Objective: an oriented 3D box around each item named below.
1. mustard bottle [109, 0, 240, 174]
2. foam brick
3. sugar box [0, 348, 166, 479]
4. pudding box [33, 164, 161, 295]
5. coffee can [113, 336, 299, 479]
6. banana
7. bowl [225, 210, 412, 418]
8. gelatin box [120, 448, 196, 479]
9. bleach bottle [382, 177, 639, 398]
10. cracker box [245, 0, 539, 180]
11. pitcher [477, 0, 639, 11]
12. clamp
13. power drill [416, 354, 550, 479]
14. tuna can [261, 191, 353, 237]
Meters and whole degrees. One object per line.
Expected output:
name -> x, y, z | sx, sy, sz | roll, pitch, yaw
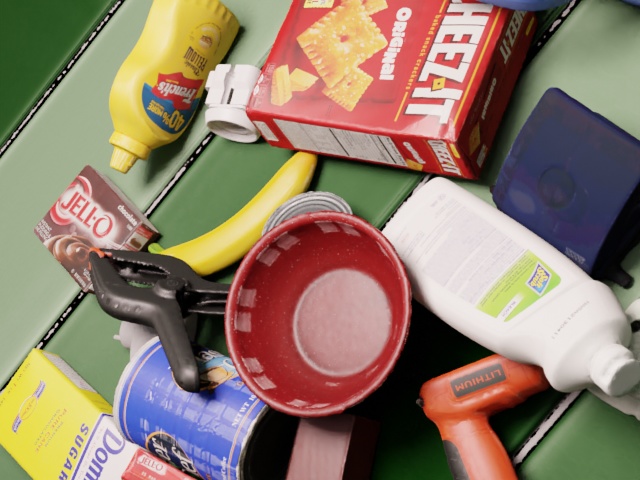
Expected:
mustard bottle -> -0.154, -0.153, 1.044 | 0.058, 0.096, 0.191 | 25, 85, 32
foam brick -> 0.010, 0.178, 0.866 | 0.051, 0.053, 0.078 | 6, 75, 30
sugar box -> -0.232, 0.188, 0.998 | 0.176, 0.048, 0.093 | 34, 90, 34
pudding box -> -0.224, -0.009, 1.066 | 0.090, 0.039, 0.114 | -51, 58, 4
coffee can -> -0.089, 0.149, 0.900 | 0.140, 0.102, 0.103 | 19, 82, 32
banana -> -0.080, -0.014, 0.990 | 0.198, 0.037, 0.070 | -29, 62, 17
bowl -> 0.006, 0.061, 0.843 | 0.162, 0.055, 0.162 | -7, 75, 25
gelatin box -> -0.128, 0.206, 0.892 | 0.073, 0.089, 0.030 | 29, 70, 0
bleach bottle -> 0.137, 0.044, 0.786 | 0.102, 0.068, 0.251 | -51, 37, 4
cracker box -> 0.059, -0.152, 0.931 | 0.214, 0.072, 0.164 | 12, 70, 32
pitcher -> 0.193, -0.258, 0.845 | 0.243, 0.144, 0.149 | 25, 119, 15
clamp -> -0.118, 0.051, 0.935 | 0.210, 0.164, 0.036 | 27, 125, 36
power drill -> 0.160, 0.175, 0.782 | 0.185, 0.057, 0.188 | -23, 63, 18
tuna can -> -0.006, 0.001, 0.934 | 0.086, 0.033, 0.086 | -12, 53, 16
